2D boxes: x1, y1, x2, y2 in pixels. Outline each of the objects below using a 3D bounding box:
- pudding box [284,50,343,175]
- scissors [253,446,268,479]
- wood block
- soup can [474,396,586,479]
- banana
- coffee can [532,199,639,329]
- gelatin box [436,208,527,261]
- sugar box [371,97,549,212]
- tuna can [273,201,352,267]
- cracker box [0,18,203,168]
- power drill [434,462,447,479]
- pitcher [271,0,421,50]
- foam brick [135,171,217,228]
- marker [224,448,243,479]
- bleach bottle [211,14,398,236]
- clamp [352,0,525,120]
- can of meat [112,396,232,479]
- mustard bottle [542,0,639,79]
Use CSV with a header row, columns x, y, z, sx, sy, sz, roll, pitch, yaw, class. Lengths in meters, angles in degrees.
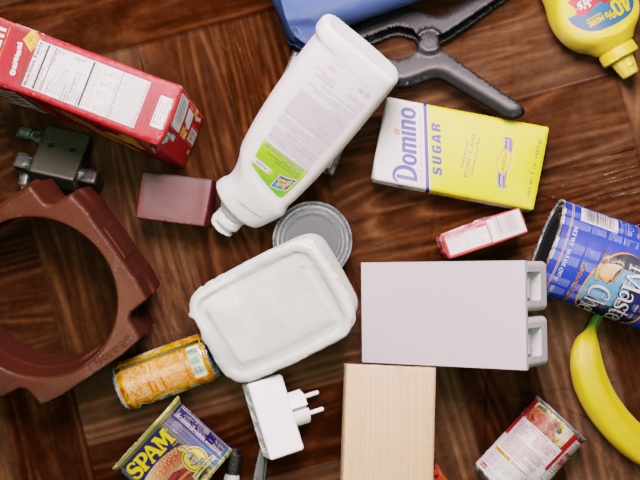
x,y,z,sx,sy,sz,roll,pitch,yaw,class
-0.007,-0.139,1.160,0.090,0.039,0.113,22,88,4,pudding box
-0.058,0.322,1.160,0.096,0.016,0.201,26,78,-16,scissors
0.066,0.228,1.067,0.091,0.090,0.206,2,84,0,wood block
0.221,0.225,1.128,0.068,0.068,0.102,42,91,2,soup can
0.320,0.177,1.140,0.069,0.037,0.198,-29,88,2,banana
0.300,0.028,1.111,0.140,0.103,0.103,20,89,3,coffee can
0.169,-0.006,1.132,0.089,0.073,0.030,-19,87,2,gelatin box
0.149,-0.092,1.149,0.176,0.048,0.093,10,89,1,sugar box
-0.008,0.001,1.158,0.086,0.034,0.086,0,89,2,tuna can
-0.239,-0.149,1.106,0.213,0.164,0.072,20,87,2,cracker box
0.039,0.279,1.134,0.187,0.057,0.184,-40,88,-2,power drill
0.057,-0.310,1.120,0.243,0.145,0.149,-16,123,-2,pitcher
-0.154,-0.043,1.156,0.078,0.053,0.051,7,89,4,foam brick
-0.099,0.287,1.163,0.020,0.020,0.121,6,89,2,marker
-0.034,-0.105,1.103,0.102,0.068,0.251,39,112,-10,bleach bottle
0.124,-0.217,1.152,0.210,0.036,0.164,8,73,8,clamp
-0.157,0.233,1.141,0.084,0.057,0.102,42,107,-1,can of meat
0.285,-0.259,1.140,0.096,0.058,0.191,-29,88,-11,mustard bottle
